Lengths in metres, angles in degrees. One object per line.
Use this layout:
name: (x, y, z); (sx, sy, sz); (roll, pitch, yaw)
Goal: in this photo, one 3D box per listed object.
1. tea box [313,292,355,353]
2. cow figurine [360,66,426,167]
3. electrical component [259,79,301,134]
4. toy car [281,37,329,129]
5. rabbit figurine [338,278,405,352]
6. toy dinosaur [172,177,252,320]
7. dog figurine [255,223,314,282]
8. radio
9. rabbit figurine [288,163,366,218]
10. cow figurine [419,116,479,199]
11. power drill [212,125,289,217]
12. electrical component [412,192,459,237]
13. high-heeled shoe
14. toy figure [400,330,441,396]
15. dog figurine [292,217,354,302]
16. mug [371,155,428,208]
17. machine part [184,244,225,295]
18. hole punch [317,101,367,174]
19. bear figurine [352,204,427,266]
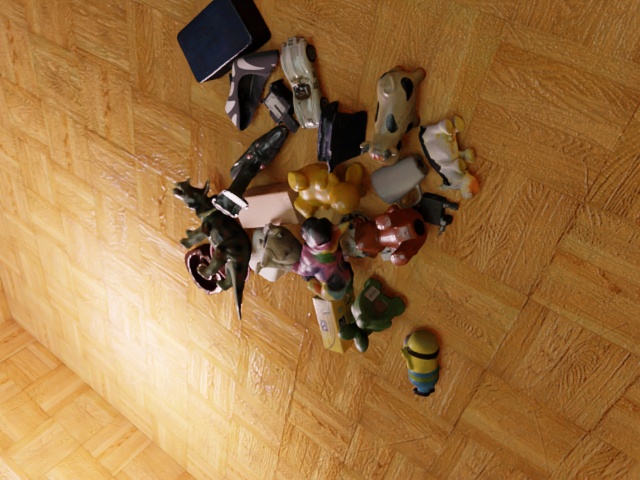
tea box: (0.049, 0.207, 1.451); (0.068, 0.098, 0.169); (8, 123, 37)
cow figurine: (0.144, -0.237, 1.067); (0.086, 0.127, 0.194); (24, 127, 30)
electrical component: (-0.081, -0.309, 1.262); (0.119, 0.048, 0.075); (47, 136, 5)
toy car: (-0.035, -0.347, 1.194); (0.074, 0.056, 0.201); (2, 118, 39)
rabbit figurine: (0.124, 0.208, 1.371); (0.121, 0.159, 0.170); (32, 149, 7)
toy dinosaur: (-0.268, 0.007, 1.512); (0.192, 0.131, 0.405); (-39, 84, 12)
dog figurine: (-0.058, 0.032, 1.380); (0.190, 0.121, 0.172); (11, 160, -14)
radio: (-0.232, -0.477, 1.265); (0.230, 0.073, 0.131); (-18, 103, 43)
rabbit figurine: (0.034, -0.105, 1.221); (0.173, 0.162, 0.121); (31, 135, 51)
cow figurine: (0.253, -0.156, 1.070); (0.098, 0.068, 0.167); (-8, 108, 48)
power drill: (-0.176, -0.168, 1.326); (0.086, 0.207, 0.232); (31, 148, -23)
electrical component: (0.241, -0.056, 1.160); (0.102, 0.045, 0.078); (25, 132, 26)
high-heeled shoe: (-0.156, -0.348, 1.265); (0.249, 0.086, 0.145); (-3, 102, 56)
toy figure: (0.263, 0.308, 1.353); (0.089, 0.082, 0.180); (-3, 110, 26)
dog figurine: (0.024, 0.038, 1.247); (0.191, 0.108, 0.219); (45, 152, 4)
mug: (0.180, -0.125, 1.142); (0.107, 0.081, 0.109); (-33, 84, 38)
machine part: (-0.363, 0.094, 1.751); (0.180, 0.056, 0.179); (21, 128, 30)
hole punch: (0.032, -0.234, 1.176); (0.092, 0.116, 0.142); (33, 133, 30)
bear figurine: (0.131, -0.007, 1.174); (0.196, 0.132, 0.120); (-12, 102, 46)
